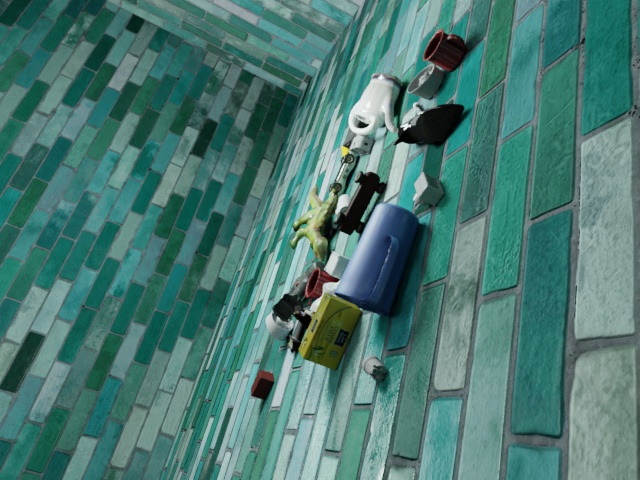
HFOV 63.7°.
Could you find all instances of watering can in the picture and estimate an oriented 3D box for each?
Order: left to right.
[{"bbox_3d":[0.208,-0.450,1.730,0.224,0.103,0.351,-63,28,2],"label":"watering can"}]

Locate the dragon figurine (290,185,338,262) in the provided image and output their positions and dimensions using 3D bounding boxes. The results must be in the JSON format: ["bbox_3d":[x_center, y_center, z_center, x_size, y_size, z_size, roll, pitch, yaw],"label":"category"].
[{"bbox_3d":[0.006,-0.093,1.849,0.238,0.121,0.420,-40,34,47],"label":"dragon figurine"}]

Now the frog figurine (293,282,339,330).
[{"bbox_3d":[0.026,0.189,1.430,0.161,0.123,0.135,-34,-11,-29],"label":"frog figurine"}]
